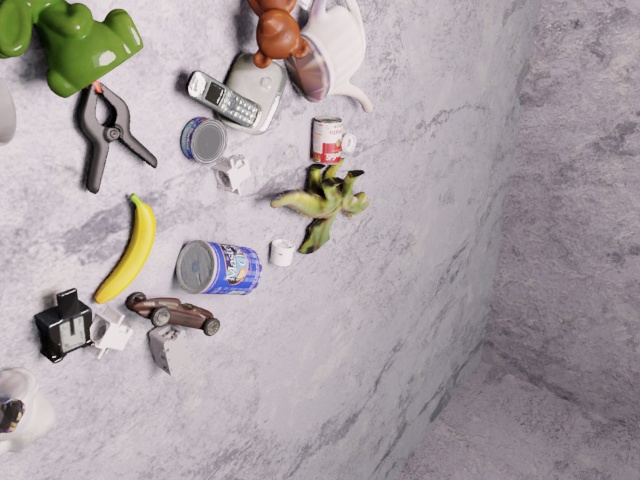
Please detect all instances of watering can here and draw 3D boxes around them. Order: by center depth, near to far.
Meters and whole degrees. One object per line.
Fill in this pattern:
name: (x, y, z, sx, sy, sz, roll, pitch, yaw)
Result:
watering can: (0.036, -0.379, 1.134, 0.105, 0.340, 0.228, 21, 56, 35)

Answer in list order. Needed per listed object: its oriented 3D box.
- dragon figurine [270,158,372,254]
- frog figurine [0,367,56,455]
dragon figurine: (0.004, -0.064, 1.265, 0.123, 0.237, 0.415, 29, 37, 30)
frog figurine: (-0.468, 0.258, 0.773, 0.122, 0.138, 0.159, 15, -5, -3)
